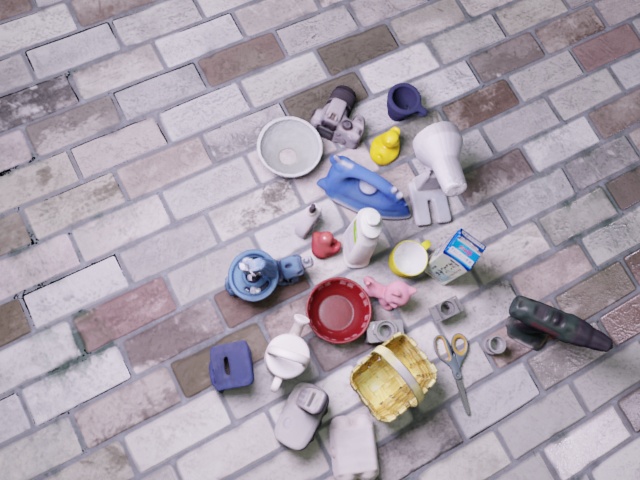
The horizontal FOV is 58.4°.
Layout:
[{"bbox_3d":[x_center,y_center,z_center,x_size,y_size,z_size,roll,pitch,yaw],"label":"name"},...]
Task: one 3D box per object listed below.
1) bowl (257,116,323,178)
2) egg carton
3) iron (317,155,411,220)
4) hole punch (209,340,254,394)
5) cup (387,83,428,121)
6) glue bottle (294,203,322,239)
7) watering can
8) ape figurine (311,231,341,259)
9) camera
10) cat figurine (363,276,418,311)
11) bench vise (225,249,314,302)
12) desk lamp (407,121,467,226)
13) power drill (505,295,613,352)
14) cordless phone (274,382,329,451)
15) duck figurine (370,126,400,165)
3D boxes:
[{"bbox_3d":[-0.079,-0.228,1.474,0.167,0.074,0.167,2,75,-7],"label":"bowl"},{"bbox_3d":[0.077,0.479,1.314,0.107,0.069,0.150,-6,76,-8],"label":"egg carton"},{"bbox_3d":[0.129,-0.135,1.441,0.258,0.141,0.119,25,74,0],"label":"iron"},{"bbox_3d":[-0.204,0.292,1.315,0.101,0.091,0.108,-9,77,-9],"label":"hole punch"},{"bbox_3d":[0.228,-0.353,1.534,0.117,0.095,0.092,31,74,2],"label":"cup"},{"bbox_3d":[-0.024,-0.057,1.385,0.037,0.173,0.078,39,74,4],"label":"glue bottle"},{"bbox_3d":[-0.073,0.254,1.288,0.101,0.194,0.173,0,75,-7],"label":"watering can"},{"bbox_3d":[0.013,0.005,1.416,0.076,0.092,0.078,-43,84,-15],"label":"ape figurine"},{"bbox_3d":[0.061,-0.334,1.505,0.143,0.100,0.137,24,74,-1],"label":"camera"},{"bbox_3d":[0.165,0.125,1.391,0.128,0.117,0.067,20,74,-1],"label":"cat figurine"},{"bbox_3d":[-0.122,0.058,1.319,0.207,0.219,0.121,-32,81,-14],"label":"bench vise"},{"bbox_3d":[0.297,-0.163,1.433,0.118,0.213,0.203,-9,77,-9],"label":"desk lamp"},{"bbox_3d":[0.545,0.210,1.371,0.229,0.208,0.076,26,74,0],"label":"power drill"},{"bbox_3d":[-0.034,0.390,1.263,0.094,0.185,0.148,24,74,0],"label":"cordless phone"},{"bbox_3d":[0.177,-0.252,1.507,0.077,0.086,0.105,32,74,2],"label":"duck figurine"}]
